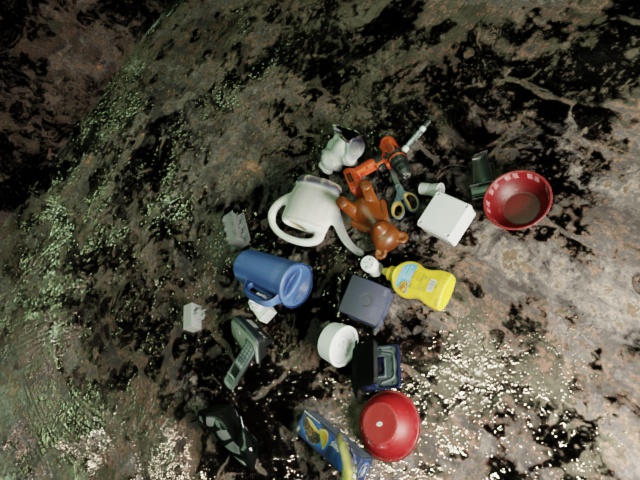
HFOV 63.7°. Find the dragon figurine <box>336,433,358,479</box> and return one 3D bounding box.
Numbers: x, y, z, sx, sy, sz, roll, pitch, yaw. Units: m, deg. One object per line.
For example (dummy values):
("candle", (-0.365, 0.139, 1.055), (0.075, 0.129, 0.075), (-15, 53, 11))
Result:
("dragon figurine", (0.044, 0.664, 1.119), (0.240, 0.418, 0.121), (-37, -33, 24))

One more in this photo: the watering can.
("watering can", (0.005, -0.078, 1.559), (0.349, 0.227, 0.102), (16, -14, 25))

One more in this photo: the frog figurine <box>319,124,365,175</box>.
("frog figurine", (0.068, -0.272, 1.631), (0.123, 0.156, 0.139), (-14, 45, -40))
